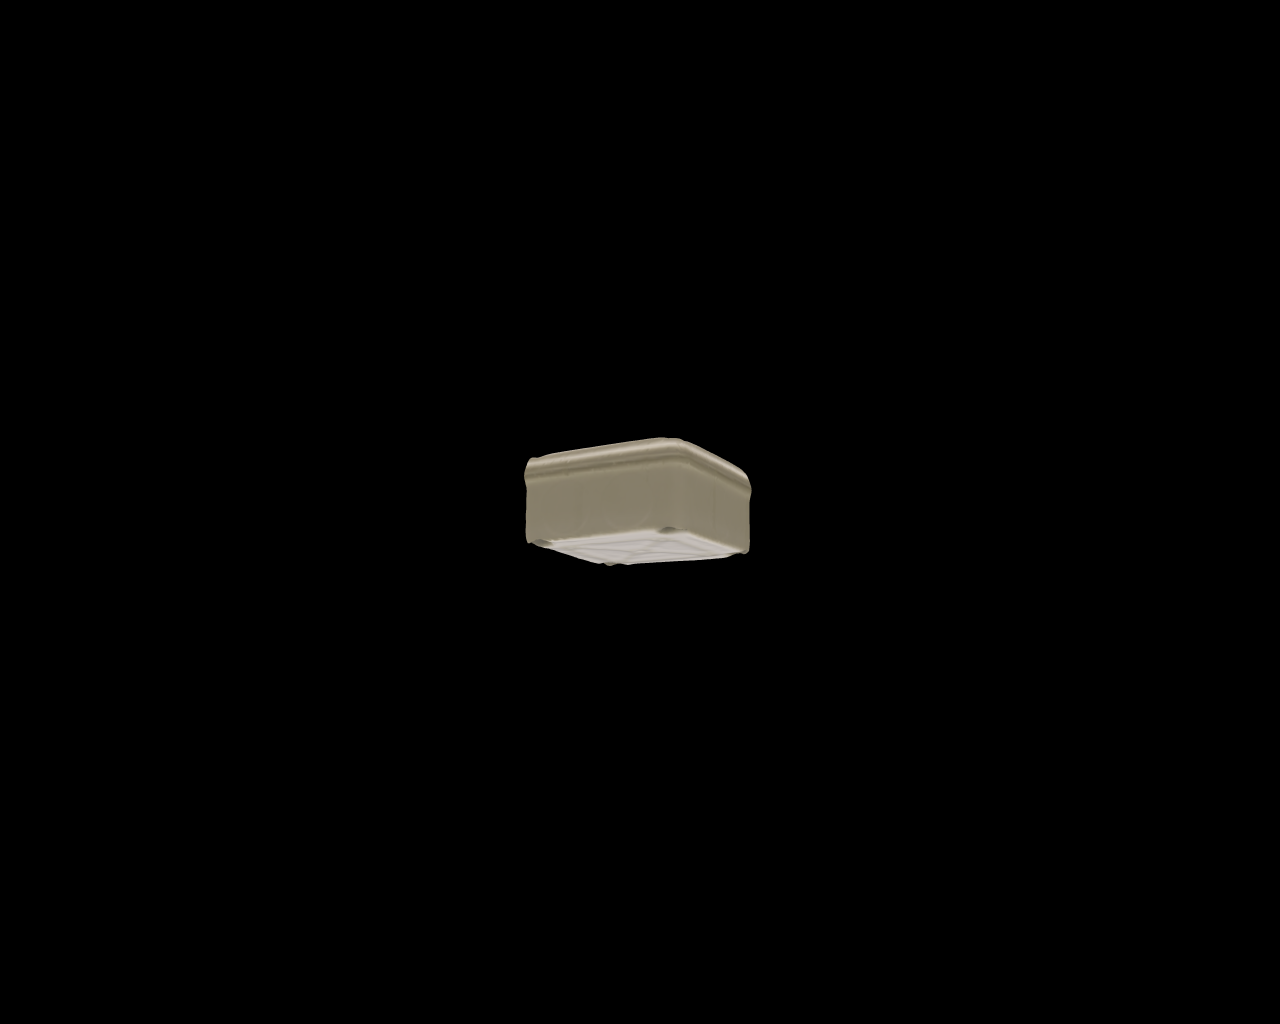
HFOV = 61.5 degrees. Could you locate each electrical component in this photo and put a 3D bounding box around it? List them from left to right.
[{"bbox_3d":[0.001,-0.003,0.650,0.109,0.056,0.108,-6,-13,27],"label":"electrical component"}]
